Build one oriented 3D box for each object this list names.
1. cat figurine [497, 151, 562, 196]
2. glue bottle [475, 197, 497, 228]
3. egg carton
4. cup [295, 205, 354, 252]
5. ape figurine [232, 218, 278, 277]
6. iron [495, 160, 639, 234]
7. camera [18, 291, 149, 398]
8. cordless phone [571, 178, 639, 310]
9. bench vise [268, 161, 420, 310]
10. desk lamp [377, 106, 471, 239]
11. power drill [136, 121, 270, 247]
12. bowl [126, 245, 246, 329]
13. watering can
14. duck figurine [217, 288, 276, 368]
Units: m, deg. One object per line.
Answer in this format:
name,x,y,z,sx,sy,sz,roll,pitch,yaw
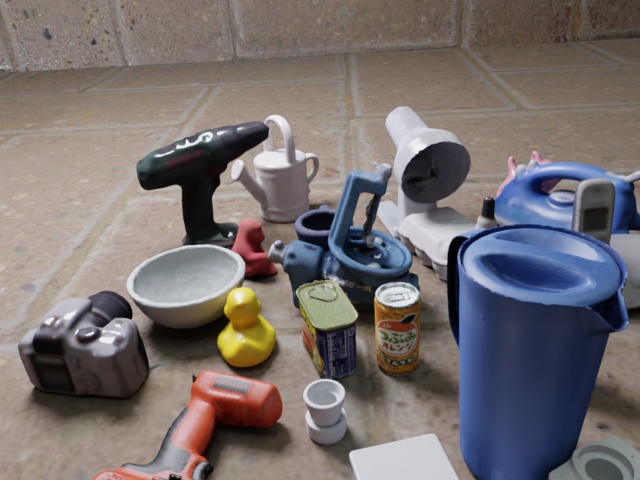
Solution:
cat figurine,0.394,-0.116,1.069,0.067,0.118,0.127,-16,31,-21
glue bottle,0.222,0.020,0.778,0.037,0.173,0.077,-21,33,-29
egg carton,0.200,0.002,0.924,0.107,0.069,0.150,-15,30,-20
cup,0.008,0.003,0.917,0.091,0.095,0.117,-3,28,1
ape figurine,-0.109,0.009,0.922,0.076,0.092,0.078,-2,28,2
iron,0.404,-0.071,0.960,0.257,0.141,0.119,18,35,35
camera,-0.285,0.118,0.732,0.143,0.101,0.137,3,29,12
cordless phone,0.399,0.004,0.776,0.147,0.185,0.094,-7,29,-6
bench vise,0.033,0.004,0.780,0.207,0.220,0.121,-8,29,-8
desk lamp,0.162,-0.109,0.982,0.118,0.214,0.202,-10,29,-12
power drill,-0.191,-0.092,0.997,0.230,0.209,0.075,-12,29,-15
bowl,-0.186,0.077,0.824,0.167,0.075,0.167,-3,28,2
watering can,-0.080,-0.136,1.081,0.100,0.194,0.173,16,34,32
duck figurine,-0.099,0.106,0.748,0.077,0.086,0.104,-6,28,-4
